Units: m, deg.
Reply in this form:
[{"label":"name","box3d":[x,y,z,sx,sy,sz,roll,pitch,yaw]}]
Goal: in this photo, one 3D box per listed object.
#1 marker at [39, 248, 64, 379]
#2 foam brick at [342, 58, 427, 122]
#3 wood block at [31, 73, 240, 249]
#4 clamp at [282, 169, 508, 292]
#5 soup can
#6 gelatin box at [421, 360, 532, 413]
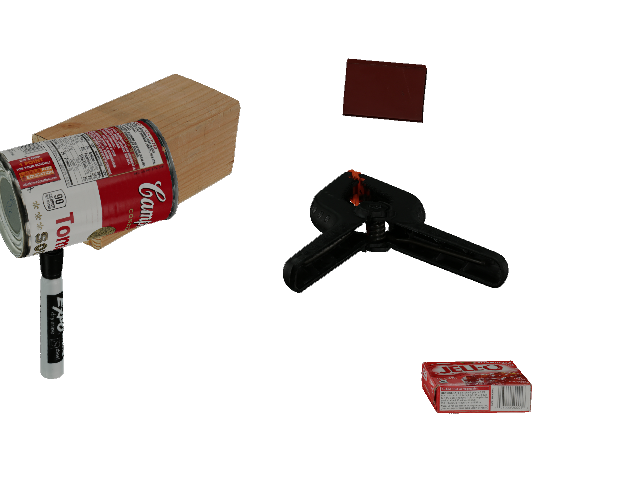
[{"label":"marker","box3d":[-0.216,0.056,0.859,0.020,0.121,0.020,5,26,-3]},{"label":"foam brick","box3d":[0.061,-0.143,1.015,0.078,0.051,0.053,6,14,3]},{"label":"wood block","box3d":[-0.178,-0.084,1.054,0.090,0.091,0.205,26,35,22]},{"label":"clamp","box3d":[0.053,-0.009,0.847,0.164,0.036,0.210,3,22,-2]},{"label":"soup can","box3d":[-0.150,-0.034,0.673,0.102,0.068,0.069,-17,8,-29]},{"label":"gelatin box","box3d":[0.142,0.133,0.980,0.089,0.030,0.073,0,10,-3]}]
